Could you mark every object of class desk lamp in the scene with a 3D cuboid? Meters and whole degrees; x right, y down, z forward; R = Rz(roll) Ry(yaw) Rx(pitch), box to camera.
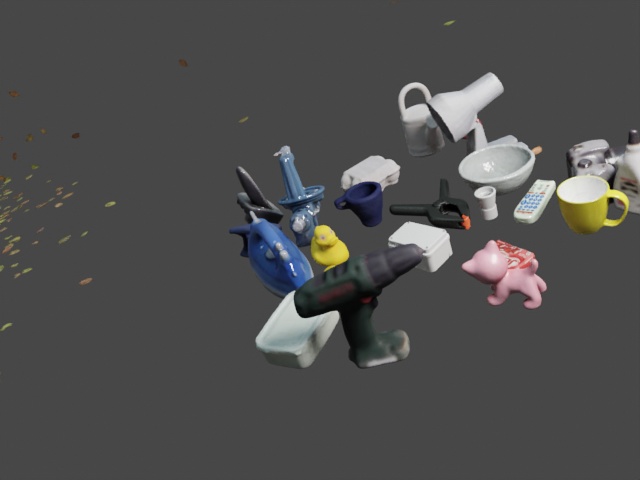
[{"bbox_3d":[0.379,-0.285,1.396,0.203,0.214,0.117,-22,31,-1],"label":"desk lamp"}]

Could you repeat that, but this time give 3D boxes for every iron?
[{"bbox_3d":[-0.092,0.031,1.266,0.119,0.142,0.257,-29,32,-13],"label":"iron"}]

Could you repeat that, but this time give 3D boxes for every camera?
[{"bbox_3d":[0.584,-0.150,1.170,0.136,0.101,0.143,-12,32,16],"label":"camera"}]

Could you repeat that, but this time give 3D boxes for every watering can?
[{"bbox_3d":[0.274,-0.330,1.551,0.101,0.194,0.172,-37,34,-24],"label":"watering can"}]

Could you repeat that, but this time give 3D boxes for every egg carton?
[{"bbox_3d":[0.131,-0.163,1.500,0.150,0.069,0.107,-33,33,-18],"label":"egg carton"}]

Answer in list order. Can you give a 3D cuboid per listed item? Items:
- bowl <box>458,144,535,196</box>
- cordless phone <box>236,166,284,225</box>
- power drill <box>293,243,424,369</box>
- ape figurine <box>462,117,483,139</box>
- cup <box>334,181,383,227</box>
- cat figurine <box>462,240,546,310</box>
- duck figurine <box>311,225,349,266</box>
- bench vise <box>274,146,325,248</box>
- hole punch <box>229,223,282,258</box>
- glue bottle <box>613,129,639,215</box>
[{"bbox_3d":[0.404,-0.148,1.304,0.167,0.075,0.167,-16,31,10],"label":"bowl"},{"bbox_3d":[-0.181,-0.127,1.523,0.094,0.185,0.147,-31,32,-15],"label":"cordless phone"},{"bbox_3d":[0.081,0.114,0.965,0.229,0.209,0.075,-15,32,11],"label":"power drill"},{"bbox_3d":[0.400,-0.323,1.561,0.075,0.092,0.078,12,45,43],"label":"ape figurine"},{"bbox_3d":[0.100,-0.075,1.358,0.117,0.095,0.091,-17,31,7],"label":"cup"},{"bbox_3d":[0.319,0.055,0.998,0.127,0.118,0.067,0,37,31],"label":"cat figurine"},{"bbox_3d":[0.012,0.005,1.297,0.078,0.086,0.104,-36,34,-23],"label":"duck figurine"},{"bbox_3d":[-0.043,-0.108,1.375,0.121,0.220,0.207,-24,31,-3],"label":"bench vise"},{"bbox_3d":[-0.156,-0.015,1.426,0.108,0.091,0.101,5,40,37],"label":"hole punch"},{"bbox_3d":[0.584,-0.128,1.065,0.037,0.173,0.077,-35,34,-21],"label":"glue bottle"}]
